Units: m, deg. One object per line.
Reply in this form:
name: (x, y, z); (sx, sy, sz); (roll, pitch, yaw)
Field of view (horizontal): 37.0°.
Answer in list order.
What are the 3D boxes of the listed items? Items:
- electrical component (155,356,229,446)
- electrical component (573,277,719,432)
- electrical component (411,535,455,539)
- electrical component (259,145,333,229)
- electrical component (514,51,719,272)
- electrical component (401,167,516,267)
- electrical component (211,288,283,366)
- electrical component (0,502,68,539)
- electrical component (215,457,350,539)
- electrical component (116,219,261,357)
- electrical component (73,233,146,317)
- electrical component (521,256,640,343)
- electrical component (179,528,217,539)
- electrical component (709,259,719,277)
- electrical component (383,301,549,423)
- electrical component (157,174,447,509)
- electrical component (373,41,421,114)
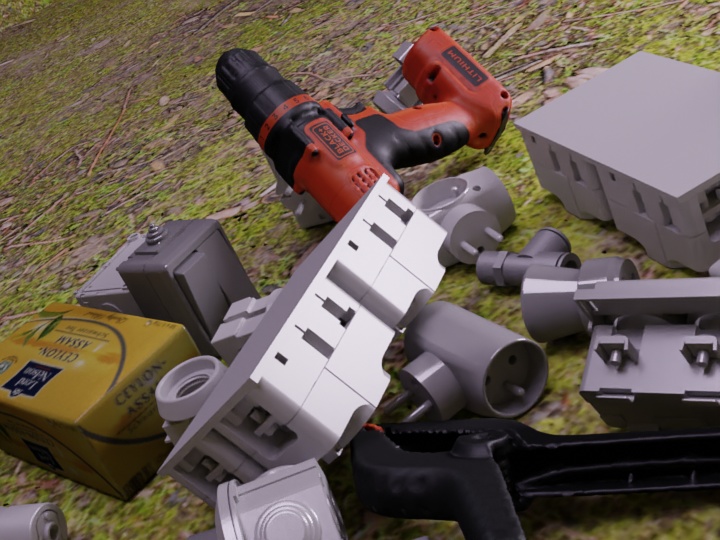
electrical component: (-0.090, 0.085, 0.639); (0.066, 0.055, 0.048); (-15, 29, 20)
electrical component: (0.166, 0.041, 0.487); (0.121, 0.079, 0.063); (-3, 57, 38)
electrical component: (0.034, 0.134, 0.460); (0.062, 0.048, 0.048); (-17, 27, 1)
electrical component: (-0.043, -0.070, 0.844); (0.047, 0.083, 0.075); (-13, 29, 23)
electrical component: (0.192, -0.071, 0.669); (0.105, 0.060, 0.186); (-30, 27, -8)
electrical component: (0.068, -0.028, 0.717); (0.077, 0.044, 0.079); (-30, 27, -9)
electrical component: (-0.059, 0.040, 0.705); (0.055, 0.048, 0.066); (-20, 27, 27)
electrical component: (-0.206, 0.156, 0.630); (0.065, 0.044, 0.044); (-9, 31, 20)
electrical component: (-0.031, 0.128, 0.487); (0.051, 0.080, 0.080); (-20, 27, -2)
electrical component: (-0.119, 0.008, 0.756); (0.061, 0.096, 0.061); (0, 36, 40)
electrical component: (-0.156, 0.012, 0.819); (0.062, 0.061, 0.096); (-5, 33, 34)
electrical component: (0.122, 0.016, 0.591); (0.055, 0.045, 0.045); (-6, 33, 32)
electrical component: (-0.084, 0.150, 0.536); (0.065, 0.044, 0.044); (-17, 28, 6)
electrical component: (0.218, -0.018, 0.537); (0.083, 0.075, 0.047); (-36, 29, -19)
electrical component: (0.048, 0.057, 0.583); (0.079, 0.043, 0.077); (-36, 29, -17)
electrical component: (-0.023, 0.043, 0.598); (0.105, 0.060, 0.186); (-45, 9, 41)
electrical component: (0.048, -0.147, 0.920); (0.057, 0.078, 0.058); (-48, 25, 4)
